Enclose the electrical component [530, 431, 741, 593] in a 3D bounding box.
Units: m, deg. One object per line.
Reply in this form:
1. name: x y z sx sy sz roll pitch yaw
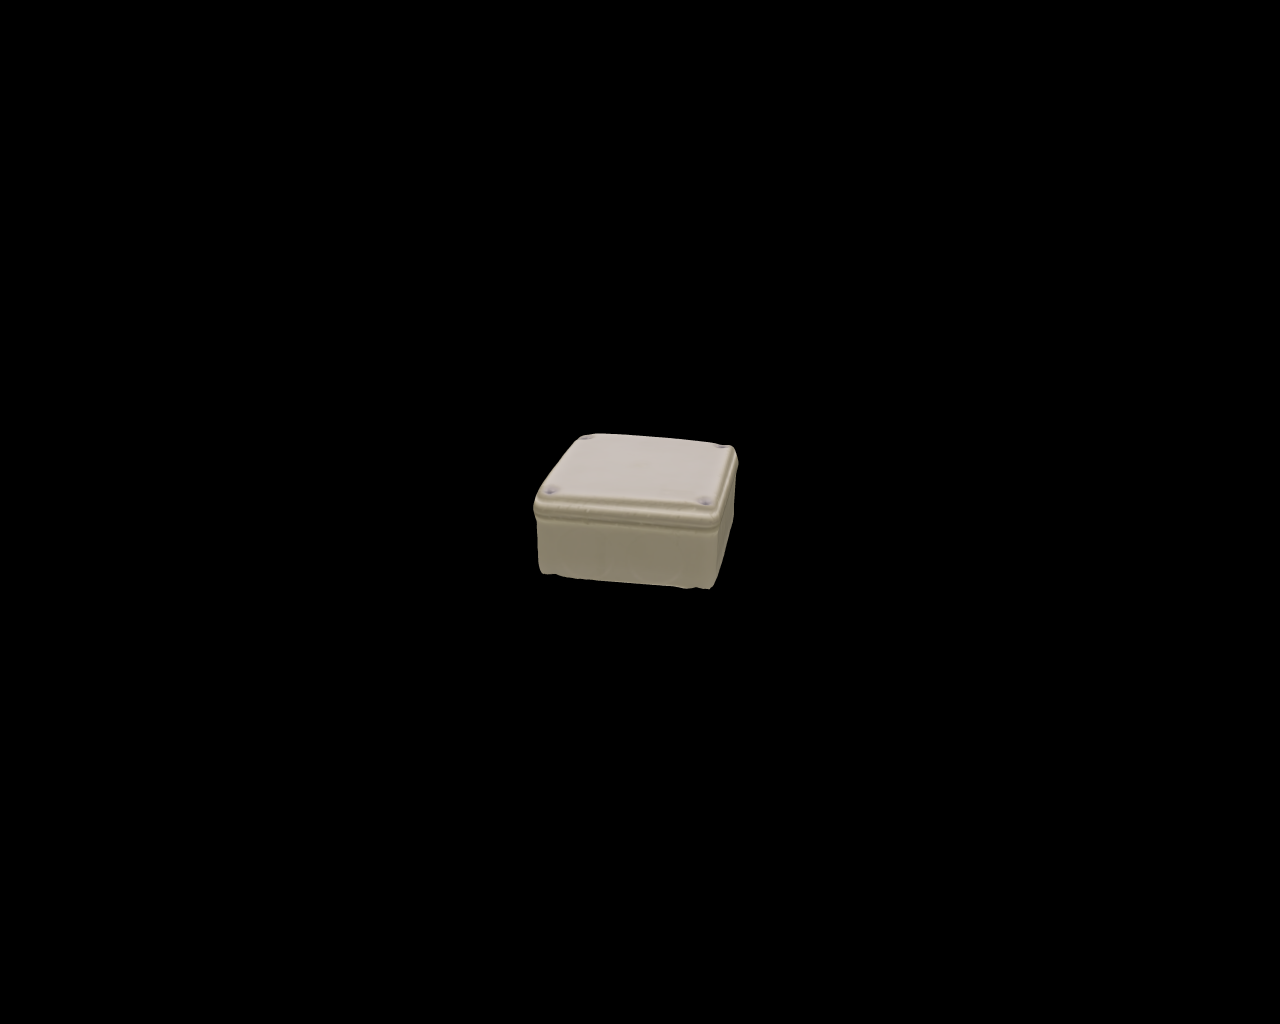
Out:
1. electrical component: 0.001 -0.003 0.650 0.109 0.056 0.109 5 25 10
